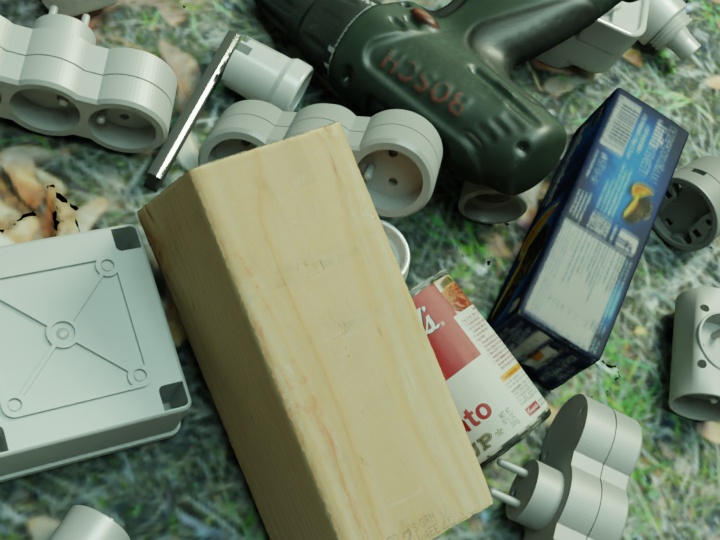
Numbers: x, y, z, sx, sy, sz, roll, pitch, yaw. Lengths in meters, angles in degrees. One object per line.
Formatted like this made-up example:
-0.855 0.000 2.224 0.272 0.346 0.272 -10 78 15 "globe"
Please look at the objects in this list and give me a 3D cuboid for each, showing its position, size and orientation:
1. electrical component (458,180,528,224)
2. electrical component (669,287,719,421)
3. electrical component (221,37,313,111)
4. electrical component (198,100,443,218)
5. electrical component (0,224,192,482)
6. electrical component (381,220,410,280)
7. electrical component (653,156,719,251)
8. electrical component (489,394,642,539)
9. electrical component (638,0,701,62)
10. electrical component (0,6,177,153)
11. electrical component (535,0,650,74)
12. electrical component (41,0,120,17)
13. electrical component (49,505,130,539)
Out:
0.087 -0.064 0.701 0.045 0.045 0.055 12 63 -16 "electrical component"
0.242 0.060 0.703 0.079 0.044 0.077 19 61 -12 "electrical component"
-0.058 -0.120 0.675 0.046 0.040 0.040 29 59 0 "electrical component"
-0.020 -0.075 0.640 0.138 0.052 0.073 5 35 10 "electrical component"
-0.155 0.042 0.551 0.109 0.056 0.108 -12 71 -25 "electrical component"
0.000 0.000 0.631 0.066 0.055 0.048 12 63 -16 "electrical component"
0.236 -0.048 0.746 0.047 0.055 0.055 -32 80 -34 "electrical component"
0.108 0.132 0.613 0.074 0.052 0.138 26 60 -8 "electrical component"
0.230 -0.186 0.814 0.062 0.043 0.043 48 59 3 "electrical component"
-0.175 -0.122 0.622 0.138 0.052 0.073 13 61 -15 "electrical component"
0.150 -0.185 0.773 0.095 0.059 0.053 21 61 -11 "electrical component"
-0.182 -0.206 0.654 0.054 0.059 0.095 -25 77 -29 "electrical component"
-0.141 0.147 0.517 0.044 0.044 0.065 34 54 -4 "electrical component"
